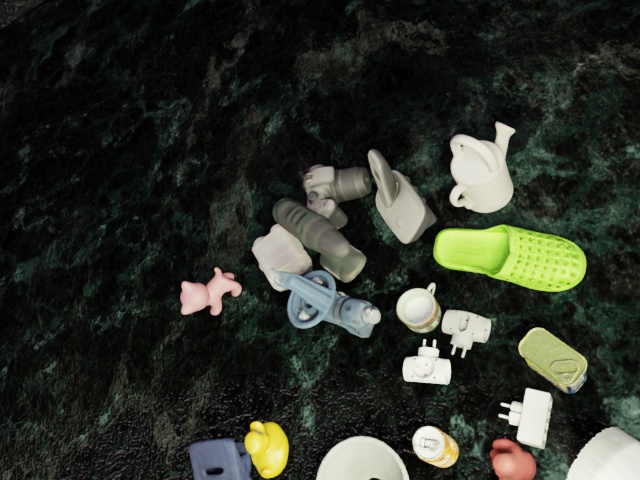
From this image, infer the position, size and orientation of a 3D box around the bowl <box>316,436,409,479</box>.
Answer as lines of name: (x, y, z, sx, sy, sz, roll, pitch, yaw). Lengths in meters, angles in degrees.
bowl: (0.080, 0.425, 0.974, 0.167, 0.075, 0.167, -12, 60, 21)

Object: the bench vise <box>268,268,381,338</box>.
bench vise: (0.009, 0.103, 1.088, 0.206, 0.220, 0.121, -7, 62, 24)

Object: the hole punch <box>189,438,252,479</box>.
hole punch: (-0.190, 0.436, 1.096, 0.108, 0.091, 0.101, -15, 59, 20)

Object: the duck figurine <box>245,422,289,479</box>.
duck figurine: (-0.109, 0.393, 1.081, 0.077, 0.086, 0.104, -20, 58, 17)

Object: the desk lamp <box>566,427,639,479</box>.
desk lamp: (0.435, 0.356, 0.745, 0.202, 0.214, 0.118, 37, 85, 36)

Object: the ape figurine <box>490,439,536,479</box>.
ape figurine: (0.294, 0.351, 0.894, 0.076, 0.092, 0.078, 6, 68, 29)

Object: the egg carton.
egg carton: (-0.084, 0.037, 1.262, 0.107, 0.070, 0.150, -38, 54, 5)

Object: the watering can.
watering can: (0.302, -0.145, 1.083, 0.100, 0.195, 0.173, 10, 70, 31)

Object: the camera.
camera: (0.037, -0.109, 1.256, 0.136, 0.101, 0.143, -11, 61, 22)

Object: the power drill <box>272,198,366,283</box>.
power drill: (0.011, 0.004, 1.145, 0.228, 0.209, 0.076, 35, 84, 36)

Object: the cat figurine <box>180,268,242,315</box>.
cat figurine: (-0.257, 0.114, 1.280, 0.128, 0.118, 0.067, -47, 54, -1)

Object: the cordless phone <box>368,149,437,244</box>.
cordless phone: (0.149, -0.090, 1.138, 0.094, 0.186, 0.147, -38, 54, 5)
